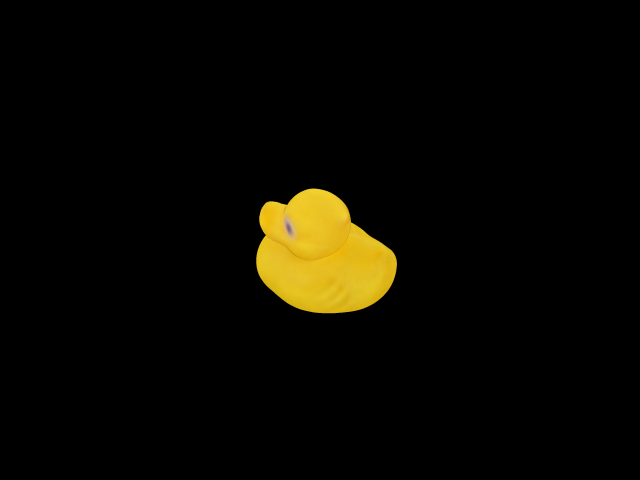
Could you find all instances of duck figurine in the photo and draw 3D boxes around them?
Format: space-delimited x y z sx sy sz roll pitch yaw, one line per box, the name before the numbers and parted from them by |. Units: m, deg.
duck figurine | 0.004 0.001 0.400 0.104 0.086 0.077 14 58 9
